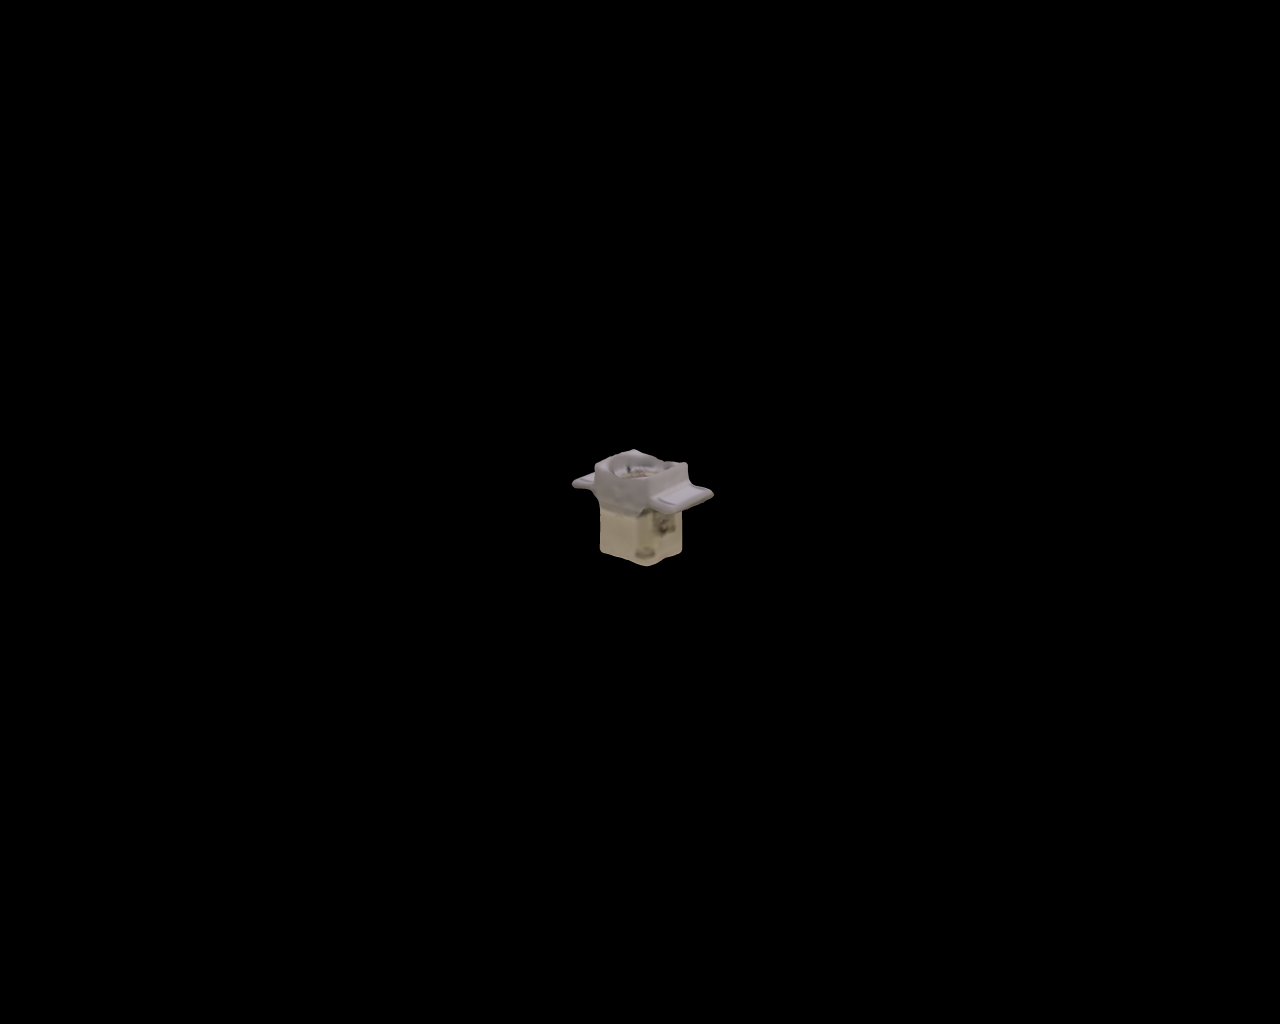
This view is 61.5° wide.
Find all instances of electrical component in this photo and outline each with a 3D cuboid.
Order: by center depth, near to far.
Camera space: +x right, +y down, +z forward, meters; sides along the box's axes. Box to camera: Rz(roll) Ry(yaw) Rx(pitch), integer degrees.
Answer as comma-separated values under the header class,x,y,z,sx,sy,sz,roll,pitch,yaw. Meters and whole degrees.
class,x,y,z,sx,sy,sz,roll,pitch,yaw
electrical component,0.001,-0.003,0.650,0.081,0.063,0.042,17,27,38
